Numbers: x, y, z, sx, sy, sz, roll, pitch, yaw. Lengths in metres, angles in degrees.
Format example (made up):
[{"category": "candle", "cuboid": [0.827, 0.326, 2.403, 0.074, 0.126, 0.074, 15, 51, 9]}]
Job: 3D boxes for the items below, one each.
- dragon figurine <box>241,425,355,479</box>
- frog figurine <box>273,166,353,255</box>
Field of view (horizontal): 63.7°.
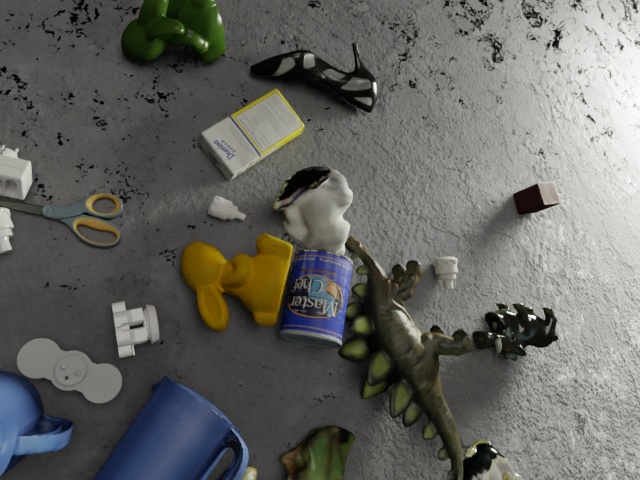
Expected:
[{"category": "dragon figurine", "cuboid": [0.034, 0.408, 0.776, 0.409, 0.120, 0.247, 11, 61, -30]}, {"category": "frog figurine", "cuboid": [0.003, -0.046, 0.908, 0.138, 0.124, 0.157, -39, 121, -6]}]
